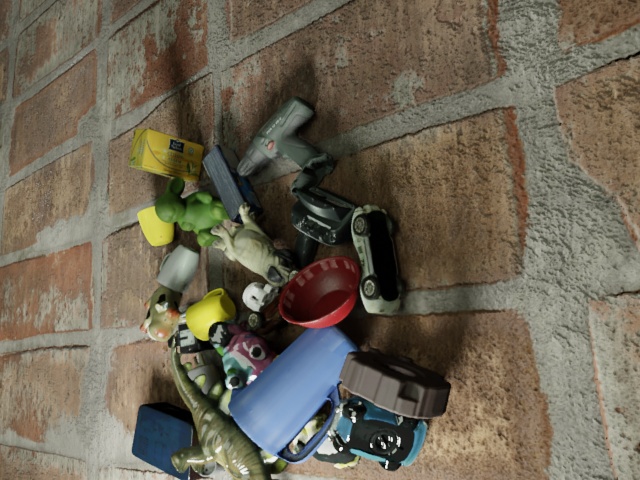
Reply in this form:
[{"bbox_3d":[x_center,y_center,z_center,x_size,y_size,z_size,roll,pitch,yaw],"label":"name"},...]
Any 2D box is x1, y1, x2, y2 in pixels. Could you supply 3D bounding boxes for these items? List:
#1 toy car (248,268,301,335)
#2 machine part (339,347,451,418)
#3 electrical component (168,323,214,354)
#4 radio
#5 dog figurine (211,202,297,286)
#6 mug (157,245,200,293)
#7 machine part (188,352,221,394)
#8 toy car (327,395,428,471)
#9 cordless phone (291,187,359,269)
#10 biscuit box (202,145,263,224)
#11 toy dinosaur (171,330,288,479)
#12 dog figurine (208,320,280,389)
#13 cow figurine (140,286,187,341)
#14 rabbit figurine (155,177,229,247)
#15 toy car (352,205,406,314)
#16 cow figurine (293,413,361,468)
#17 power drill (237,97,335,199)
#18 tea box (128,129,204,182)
[{"bbox_3d":[-0.062,0.124,1.085,0.202,0.089,0.053,-45,56,24],"label":"toy car"},{"bbox_3d":[0.122,0.228,0.868,0.180,0.179,0.056,18,92,40],"label":"machine part"},{"bbox_3d":[-0.314,0.239,1.299,0.119,0.047,0.075,-23,68,35],"label":"electrical component"},{"bbox_3d":[-0.350,0.472,1.278,0.230,0.073,0.131,3,84,38],"label":"radio"},{"bbox_3d":[-0.129,0.037,1.152,0.121,0.172,0.191,-42,78,-5],"label":"dog figurine"},{"bbox_3d":[-0.352,0.065,1.344,0.110,0.080,0.107,28,89,44],"label":"mug"},{"bbox_3d":[-0.246,0.370,1.205,0.079,0.079,0.243,-37,63,29],"label":"machine part"},{"bbox_3d":[0.092,0.312,0.915,0.103,0.162,0.109,-99,24,-77],"label":"toy car"},{"bbox_3d":[-0.001,-0.003,1.074,0.147,0.088,0.184,29,113,38],"label":"cordless phone"},{"bbox_3d":[-0.206,-0.129,1.259,0.063,0.059,0.203,-42,59,25],"label":"biscuit box"},{"bbox_3d":[-0.191,0.401,1.090,0.198,0.105,0.471,-43,80,-6],"label":"toy dinosaur"},{"bbox_3d":[-0.144,0.245,1.128,0.108,0.191,0.219,-56,22,-3],"label":"dog figurine"},{"bbox_3d":[-0.374,0.176,1.298,0.127,0.085,0.195,-52,23,15],"label":"cow figurine"},{"bbox_3d":[-0.315,-0.080,1.269,0.121,0.170,0.159,-53,56,20],"label":"rabbit figurine"},{"bbox_3d":[0.103,0.033,0.970,0.056,0.073,0.201,-28,65,54],"label":"toy car"},{"bbox_3d":[0.002,0.377,1.010,0.167,0.068,0.098,-19,78,37],"label":"cow figurine"},{"bbox_3d":[-0.071,-0.176,1.152,0.232,0.086,0.207,-51,48,19],"label":"power drill"},{"bbox_3d":[-0.382,-0.209,1.345,0.068,0.169,0.098,8,89,41],"label":"tea box"}]
